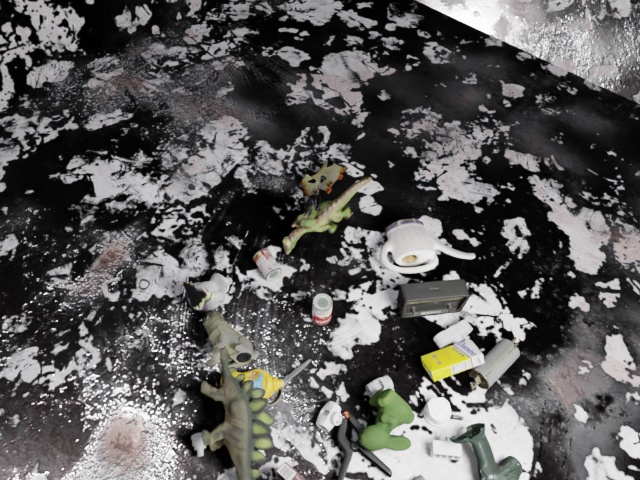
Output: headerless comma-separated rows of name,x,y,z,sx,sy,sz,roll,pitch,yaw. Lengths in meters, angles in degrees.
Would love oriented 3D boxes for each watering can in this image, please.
watering can,0.383,0.020,1.925,0.348,0.101,0.229,-8,52,-8

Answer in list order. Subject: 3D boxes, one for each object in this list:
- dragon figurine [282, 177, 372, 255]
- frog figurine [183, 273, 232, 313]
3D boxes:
dragon figurine,0.006,-0.095,1.887,0.123,0.405,0.244,49,24,12
frog figurine,-0.381,0.180,1.785,0.137,0.122,0.160,0,7,26
